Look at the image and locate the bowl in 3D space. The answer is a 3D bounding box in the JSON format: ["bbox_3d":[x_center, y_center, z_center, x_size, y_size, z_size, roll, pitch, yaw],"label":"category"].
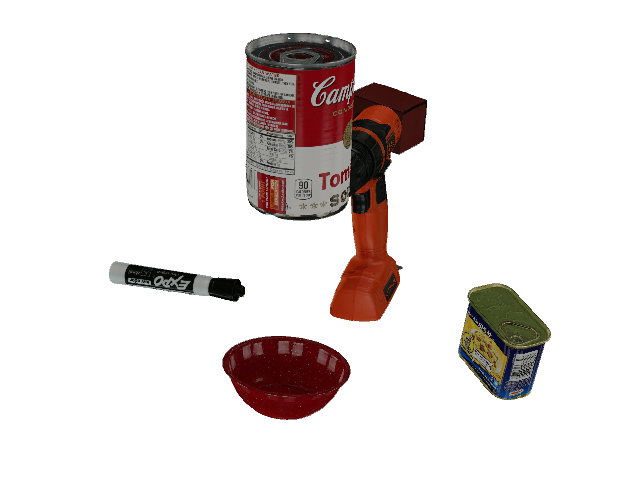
[{"bbox_3d":[-0.044,0.180,1.347,0.162,0.055,0.162,4,21,-2],"label":"bowl"}]

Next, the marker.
[{"bbox_3d":[-0.120,0.034,0.895,0.121,0.020,0.020,7,2,19],"label":"marker"}]

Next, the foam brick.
[{"bbox_3d":[0.074,-0.139,1.208,0.078,0.053,0.051,23,36,33],"label":"foam brick"}]

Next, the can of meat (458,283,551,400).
[{"bbox_3d":[0.197,0.111,1.161,0.057,0.084,0.102,-11,39,-24],"label":"can of meat"}]

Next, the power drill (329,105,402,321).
[{"bbox_3d":[0.039,-0.021,1.016,0.057,0.188,0.184,7,24,16],"label":"power drill"}]

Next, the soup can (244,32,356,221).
[{"bbox_3d":[-0.014,-0.071,0.670,0.068,0.102,0.068,1,26,-1],"label":"soup can"}]
